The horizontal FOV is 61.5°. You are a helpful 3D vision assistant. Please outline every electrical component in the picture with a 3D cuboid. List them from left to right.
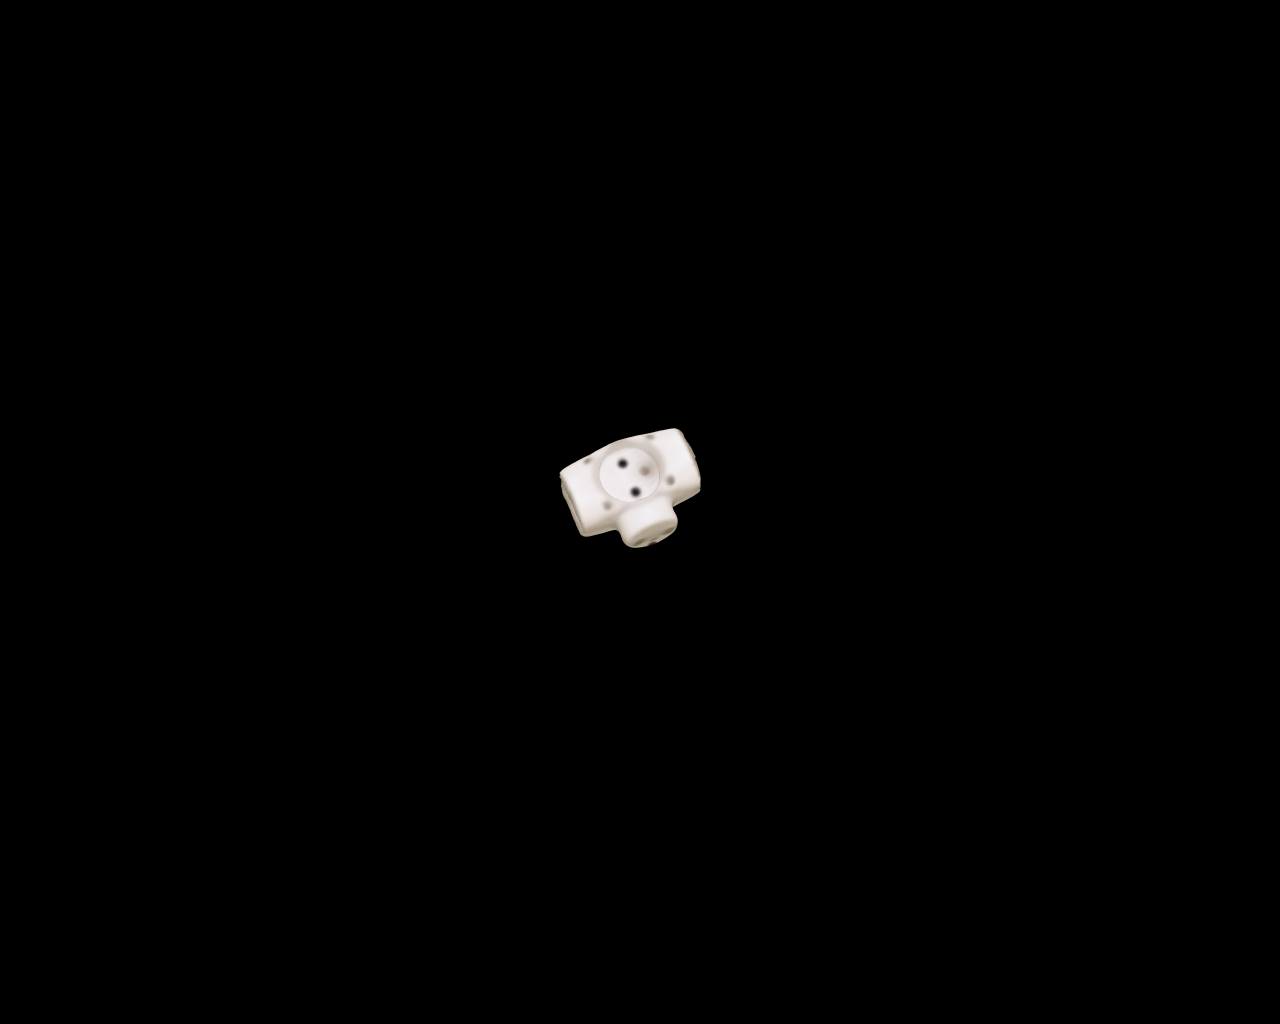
[{"bbox_3d":[0.001,-0.003,0.650,0.077,0.079,0.044,-21,-18,-7],"label":"electrical component"}]
